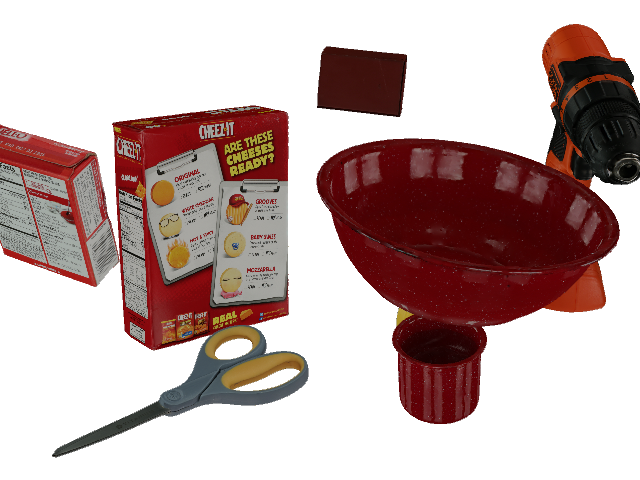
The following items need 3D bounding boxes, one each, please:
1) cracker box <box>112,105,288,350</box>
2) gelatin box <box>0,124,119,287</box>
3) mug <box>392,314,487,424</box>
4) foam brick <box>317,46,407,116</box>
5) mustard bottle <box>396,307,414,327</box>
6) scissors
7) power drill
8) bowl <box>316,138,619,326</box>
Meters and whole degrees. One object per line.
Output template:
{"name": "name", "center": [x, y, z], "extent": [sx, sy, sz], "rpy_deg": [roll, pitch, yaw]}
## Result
{"name": "cracker box", "center": [-0.114, -0.017, 1.046], "extent": [0.163, 0.214, 0.072], "rpy_deg": [-12, 20, -36]}
{"name": "gelatin box", "center": [-0.165, -0.021, 0.645], "extent": [0.073, 0.089, 0.030], "rpy_deg": [17, 45, 21]}
{"name": "mug", "center": [0.127, 0.124, 1.080], "extent": [0.093, 0.081, 0.117], "rpy_deg": [20, 39, 33]}
{"name": "foam brick", "center": [0.038, -0.146, 0.976], "extent": [0.078, 0.051, 0.053], "rpy_deg": [7, 18, 5]}
{"name": "mustard bottle", "center": [0.145, 0.032, 1.289], "extent": [0.096, 0.192, 0.058], "rpy_deg": [0, 15, -11]}
{"name": "scissors", "center": [-0.109, 0.108, 0.807], "extent": [0.201, 0.016, 0.096], "rpy_deg": [-11, 34, -18]}
{"name": "power drill", "center": [0.191, -0.041, 0.778], "extent": [0.057, 0.188, 0.184], "rpy_deg": [2, 36, 0]}
{"name": "bowl", "center": [0.075, 0.000, 0.578], "extent": [0.162, 0.055, 0.162], "rpy_deg": [6, 26, -3]}
